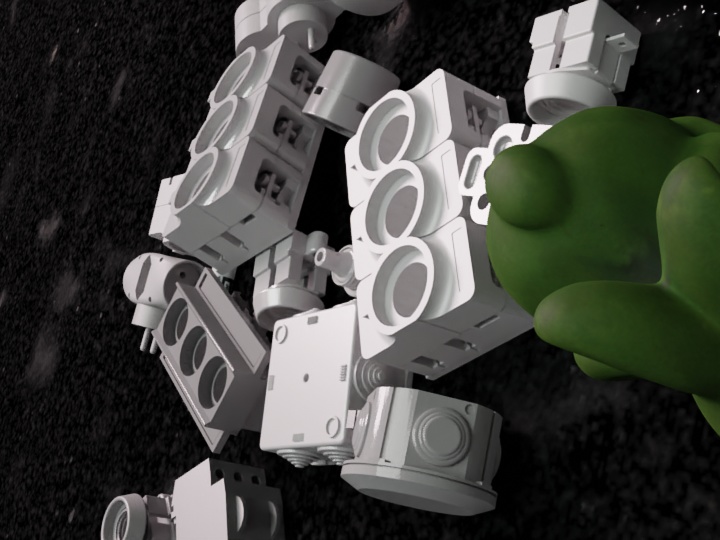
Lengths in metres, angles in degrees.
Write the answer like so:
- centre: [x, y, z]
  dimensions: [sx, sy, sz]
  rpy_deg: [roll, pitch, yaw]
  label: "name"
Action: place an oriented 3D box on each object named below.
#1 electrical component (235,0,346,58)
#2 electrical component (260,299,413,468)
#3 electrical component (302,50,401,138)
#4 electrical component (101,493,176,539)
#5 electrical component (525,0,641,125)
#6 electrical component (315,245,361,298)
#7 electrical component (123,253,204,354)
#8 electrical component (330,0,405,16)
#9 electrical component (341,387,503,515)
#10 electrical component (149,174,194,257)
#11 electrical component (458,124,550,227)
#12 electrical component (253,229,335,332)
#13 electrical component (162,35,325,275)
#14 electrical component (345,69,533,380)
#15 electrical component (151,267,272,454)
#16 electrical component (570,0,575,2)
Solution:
- centre: [-0.044, -0.189, 0.810]
  dimensions: [0.138, 0.052, 0.073]
  rpy_deg: [-35, 49, 40]
  label: "electrical component"
- centre: [-0.015, 0.070, 0.655]
  dimensions: [0.100, 0.048, 0.099]
  rpy_deg: [-15, 64, 48]
  label: "electrical component"
- centre: [-0.004, -0.116, 0.723]
  dimensions: [0.055, 0.055, 0.047]
  rpy_deg: [26, 92, 55]
  label: "electrical component"
- centre: [-0.153, 0.189, 0.780]
  dimensions: [0.048, 0.055, 0.066]
  rpy_deg: [-49, 41, 28]
  label: "electrical component"
- centre: [0.114, -0.105, 0.567]
  dimensions: [0.066, 0.048, 0.055]
  rpy_deg: [-6, 63, 52]
  label: "electrical component"
- centre: [0.000, 0.000, 0.657]
  dimensions: [0.035, 0.061, 0.035]
  rpy_deg: [-27, 54, 45]
  label: "electrical component"
- centre: [-0.163, 0.029, 0.877]
  dimensions: [0.077, 0.043, 0.079]
  rpy_deg: [6, 79, 54]
  label: "electrical component"
- centre: [0.008, -0.223, 0.722]
  dimensions: [0.064, 0.099, 0.099]
  rpy_deg: [-33, 50, 50]
  label: "electrical component"
- centre: [0.033, 0.094, 0.554]
  dimensions: [0.080, 0.080, 0.051]
  rpy_deg: [-10, 62, 51]
  label: "electrical component"
- centre: [-0.123, -0.042, 0.851]
  dimensions: [0.089, 0.050, 0.055]
  rpy_deg: [-6, 69, 52]
  label: "electrical component"
- centre: [0.098, -0.039, 0.548]
  dimensions: [0.078, 0.057, 0.058]
  rpy_deg: [13, 85, 55]
  label: "electrical component"
- centre: [-0.047, 0.011, 0.730]
  dimensions: [0.066, 0.048, 0.055]
  rpy_deg: [-30, 44, 43]
  label: "electrical component"
- centre: [-0.080, -0.085, 0.770]
  dimensions: [0.089, 0.062, 0.150]
  rpy_deg: [-28, 38, 44]
  label: "electrical component"
- centre: [0.041, -0.027, 0.614]
  dimensions: [0.089, 0.062, 0.150]
  rpy_deg: [-34, 49, 40]
  label: "electrical component"
- centre: [-0.092, 0.063, 0.749]
  dimensions: [0.078, 0.063, 0.121]
  rpy_deg: [-61, 36, 13]
  label: "electrical component"
- centre: [0.144, -0.175, 0.543]
  dimensions: [0.121, 0.063, 0.078]
  rpy_deg: [14, 86, 55]
  label: "electrical component"
